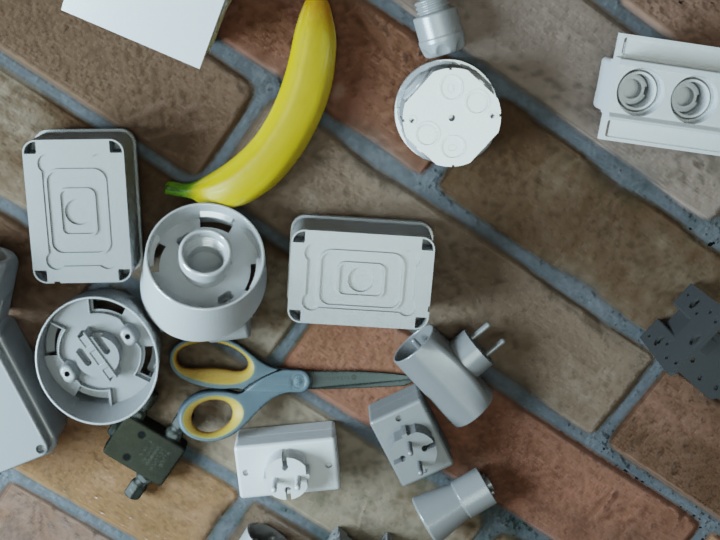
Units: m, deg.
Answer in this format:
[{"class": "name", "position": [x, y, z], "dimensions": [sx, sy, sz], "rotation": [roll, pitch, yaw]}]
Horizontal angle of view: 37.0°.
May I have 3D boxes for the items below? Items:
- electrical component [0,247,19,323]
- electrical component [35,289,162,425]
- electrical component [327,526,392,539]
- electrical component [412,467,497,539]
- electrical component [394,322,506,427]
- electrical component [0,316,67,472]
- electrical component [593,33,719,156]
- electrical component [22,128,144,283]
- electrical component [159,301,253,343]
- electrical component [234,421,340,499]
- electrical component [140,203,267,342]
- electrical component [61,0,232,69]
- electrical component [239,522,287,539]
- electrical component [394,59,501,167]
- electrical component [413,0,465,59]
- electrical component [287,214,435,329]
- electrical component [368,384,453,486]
[{"class": "electrical component", "position": [-0.301, 0.013, 0.823], "dimensions": [0.054, 0.095, 0.059], "rotation": [15, 104, -6]}, {"class": "electrical component", "position": [-0.206, 0.066, 0.857], "dimensions": [0.099, 0.064, 0.099], "rotation": [0, 105, -2]}, {"class": "electrical component", "position": [-0.009, 0.259, 0.927], "dimensions": [0.064, 0.042, 0.081], "rotation": [36, 100, -9]}, {"class": "electrical component", "position": [0.083, 0.197, 0.913], "dimensions": [0.065, 0.044, 0.044], "rotation": [-31, 104, 2]}, {"class": "electrical component", "position": [0.082, 0.075, 0.878], "dimensions": [0.079, 0.043, 0.077], "rotation": [-41, 102, 9]}, {"class": "electrical component", "position": [-0.298, 0.104, 0.868], "dimensions": [0.078, 0.057, 0.113], "rotation": [-22, 105, 4]}, {"class": "electrical component", "position": [0.245, -0.132, 0.816], "dimensions": [0.121, 0.063, 0.078], "rotation": [7, 105, -4]}, {"class": "electrical component", "position": [-0.211, -0.050, 0.828], "dimensions": [0.078, 0.057, 0.113], "rotation": [-1, 105, -1]}, {"class": "electrical component", "position": [-0.122, 0.039, 0.864], "dimensions": [0.078, 0.040, 0.040], "rotation": [-8, 105, 1]}, {"class": "electrical component", "position": [-0.060, 0.163, 0.881], "dimensions": [0.083, 0.075, 0.047], "rotation": [-5, 105, 0]}, {"class": "electrical component", "position": [-0.121, 0.000, 0.832], "dimensions": [0.099, 0.064, 0.099], "rotation": [3, 66, -7]}, {"class": "electrical component", "position": [-0.126, -0.253, 0.755], "dimensions": [0.105, 0.060, 0.186], "rotation": [22, 118, -7]}, {"class": "electrical component", "position": [-0.098, 0.262, 0.924], "dimensions": [0.043, 0.043, 0.081], "rotation": [30, 103, -9]}, {"class": "electrical component", "position": [0.067, -0.119, 0.821], "dimensions": [0.080, 0.051, 0.080], "rotation": [0, 105, -2]}, {"class": "electrical component", "position": [0.056, -0.192, 0.809], "dimensions": [0.035, 0.035, 0.061], "rotation": [-17, 103, 3]}, {"class": "electrical component", "position": [0.000, 0.000, 0.848], "dimensions": [0.113, 0.057, 0.078], "rotation": [4, 106, -2]}, {"class": "electrical component", "position": [0.043, 0.142, 0.878], "dimensions": [0.047, 0.076, 0.065], "rotation": [-26, 104, 5]}]
